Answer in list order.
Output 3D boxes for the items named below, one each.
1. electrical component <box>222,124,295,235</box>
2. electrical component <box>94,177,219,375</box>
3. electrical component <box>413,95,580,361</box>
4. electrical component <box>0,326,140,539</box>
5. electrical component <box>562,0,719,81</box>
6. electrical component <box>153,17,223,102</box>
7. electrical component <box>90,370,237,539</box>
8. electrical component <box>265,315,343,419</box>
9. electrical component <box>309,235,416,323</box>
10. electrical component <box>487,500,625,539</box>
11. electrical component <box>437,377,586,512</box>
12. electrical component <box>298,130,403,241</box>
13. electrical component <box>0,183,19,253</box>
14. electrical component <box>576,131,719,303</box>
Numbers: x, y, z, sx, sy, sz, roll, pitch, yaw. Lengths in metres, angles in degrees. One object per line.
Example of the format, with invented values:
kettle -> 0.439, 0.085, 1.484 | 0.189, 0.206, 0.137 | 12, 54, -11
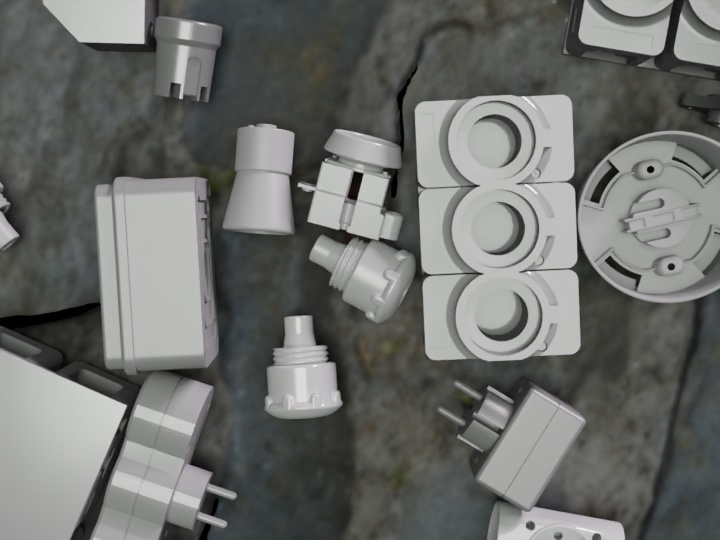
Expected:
electrical component -> -0.059, -0.055, 0.653 | 0.044, 0.044, 0.065 | 4, 89, 1
electrical component -> -0.119, 0.001, 0.640 | 0.057, 0.078, 0.113 | -3, 94, -1
electrical component -> 0.080, -0.025, 0.640 | 0.089, 0.061, 0.150 | -3, 94, 2
electrical component -> -0.220, 0.140, 0.660 | 0.105, 0.060, 0.186 | 24, 94, 0
electrical component -> 0.191, -0.213, 0.626 | 0.105, 0.060, 0.186 | 10, 94, 1
electrical component -> -0.106, -0.127, 0.651 | 0.040, 0.040, 0.046 | 9, 99, 1
electrical component -> -0.114, 0.136, 0.661 | 0.074, 0.052, 0.138 | 19, 94, 0
electrical component -> -0.036, 0.059, 0.659 | 0.048, 0.048, 0.062 | -4, 87, 2
electrical component -> 0.000, 0.000, 0.654 | 0.062, 0.048, 0.048 | 28, 94, 6
electrical component -> 0.116, 0.188, 0.662 | 0.077, 0.044, 0.079 | 10, 94, 1
electrical component -> 0.085, 0.095, 0.655 | 0.077, 0.047, 0.065 | 31, 94, -1
electrical component -> -0.002, -0.053, 0.650 | 0.066, 0.048, 0.055 | 15, 101, 1
electrical component -> -0.236, -0.039, 0.658 | 0.043, 0.043, 0.062 | -40, 93, 4
electrical component -> 0.177, -0.031, 0.636 | 0.099, 0.064, 0.099 | 0, 94, 1
